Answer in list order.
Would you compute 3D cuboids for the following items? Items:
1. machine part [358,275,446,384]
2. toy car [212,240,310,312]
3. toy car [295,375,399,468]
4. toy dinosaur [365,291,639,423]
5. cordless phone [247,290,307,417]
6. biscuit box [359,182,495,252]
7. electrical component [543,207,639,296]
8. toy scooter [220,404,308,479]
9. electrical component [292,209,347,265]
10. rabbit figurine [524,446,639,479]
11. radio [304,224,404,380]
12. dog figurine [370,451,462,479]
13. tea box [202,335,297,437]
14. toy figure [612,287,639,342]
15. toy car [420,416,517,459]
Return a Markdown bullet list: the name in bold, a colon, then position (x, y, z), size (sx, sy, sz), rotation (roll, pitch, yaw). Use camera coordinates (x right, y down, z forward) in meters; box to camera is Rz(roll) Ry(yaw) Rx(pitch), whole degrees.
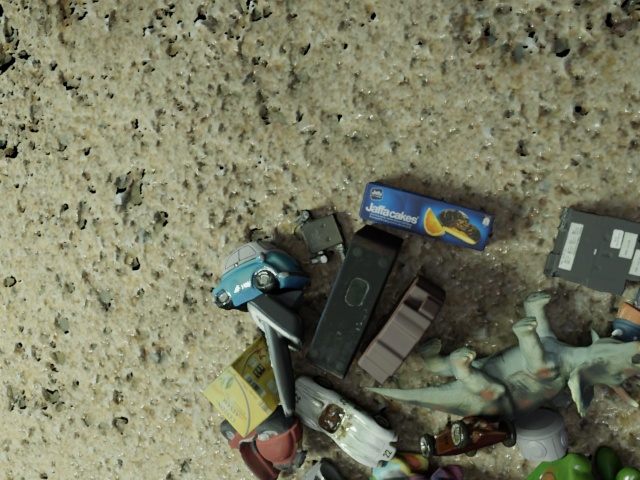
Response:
- **machine part**: position (0.123, 0.132, 0.819), size (0.056, 0.179, 0.179), rotation (36, 100, 7)
- **toy car**: position (-0.105, 0.055, 0.894), size (0.162, 0.109, 0.103), rotation (-22, 71, 22)
- **toy car**: position (0.035, 0.300, 0.897), size (0.202, 0.056, 0.073), rotation (30, 100, 16)
- **toy dinosaur**: position (0.290, 0.215, 0.827), size (0.405, 0.131, 0.192), rotation (-27, 96, 20)
- **cordless phone**: position (-0.057, 0.179, 0.835), size (0.089, 0.146, 0.184), rotation (-8, 71, -7)
- **biscuit box**: position (0.165, -0.039, 0.848), size (0.203, 0.059, 0.062), rotation (16, 98, 9)
- **electrical component**: position (0.422, 0.018, 0.809), size (0.134, 0.058, 0.114), rotation (16, 100, 8)
- **toy scooter**: position (-0.084, 0.354, 0.911), size (0.184, 0.075, 0.135), rotation (-23, 97, 40)
- **electrical component**: position (-0.002, -0.004, 0.890), size (0.078, 0.045, 0.102), rotation (-15, 93, 13)
- **rabbit figurine**: position (0.423, 0.400, 0.835), size (0.170, 0.121, 0.159), rotation (29, 93, -12)
- **radio**: position (0.055, 0.095, 0.845), size (0.073, 0.131, 0.229), rotation (22, 99, 9)
- **dog figurine**: position (0.163, 0.422, 0.814), size (0.192, 0.219, 0.108), rotation (13, 94, 8)
- **tea box**: position (-0.108, 0.229, 0.868), size (0.068, 0.169, 0.098), rotation (-43, 85, 10)
- **toy figure**: position (0.493, 0.100, 0.805), size (0.064, 0.058, 0.154), rotation (38, 105, 10)
- **toy car**: position (0.220, 0.298, 0.815), size (0.089, 0.202, 0.053), rotation (4, 61, -7)
